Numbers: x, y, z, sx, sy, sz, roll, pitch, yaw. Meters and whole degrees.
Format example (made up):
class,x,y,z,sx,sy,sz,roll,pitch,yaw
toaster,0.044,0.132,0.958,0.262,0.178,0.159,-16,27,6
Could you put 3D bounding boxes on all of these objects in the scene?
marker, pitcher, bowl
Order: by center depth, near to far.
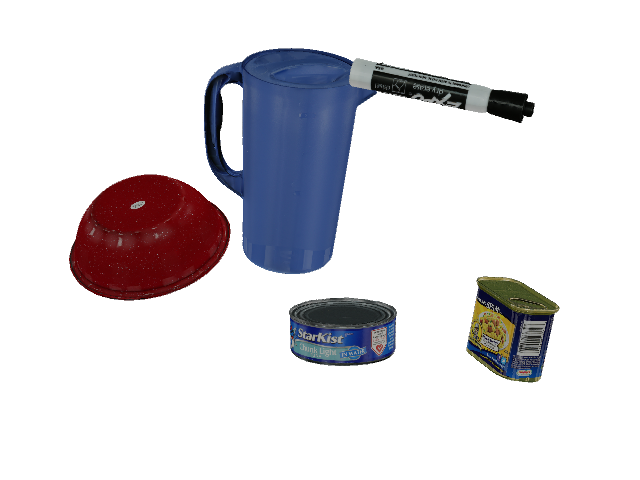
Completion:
class,x,y,z,sx,sy,sz,roll,pitch,yaw
marker,0.078,-0.097,0.693,0.121,0.020,0.020,14,4,14
bowl,-0.171,-0.015,1.037,0.162,0.055,0.162,-6,40,5
pitcher,-0.040,-0.090,1.216,0.144,0.243,0.149,-20,37,-40

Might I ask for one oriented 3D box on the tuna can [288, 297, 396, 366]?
class,x,y,z,sx,sy,sz,roll,pitch,yaw
tuna can,0.018,0.072,0.850,0.086,0.034,0.086,0,11,0

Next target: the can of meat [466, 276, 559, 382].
class,x,y,z,sx,sy,sz,roll,pitch,yaw
can of meat,0.203,0.095,1.145,0.057,0.084,0.102,2,17,-24
